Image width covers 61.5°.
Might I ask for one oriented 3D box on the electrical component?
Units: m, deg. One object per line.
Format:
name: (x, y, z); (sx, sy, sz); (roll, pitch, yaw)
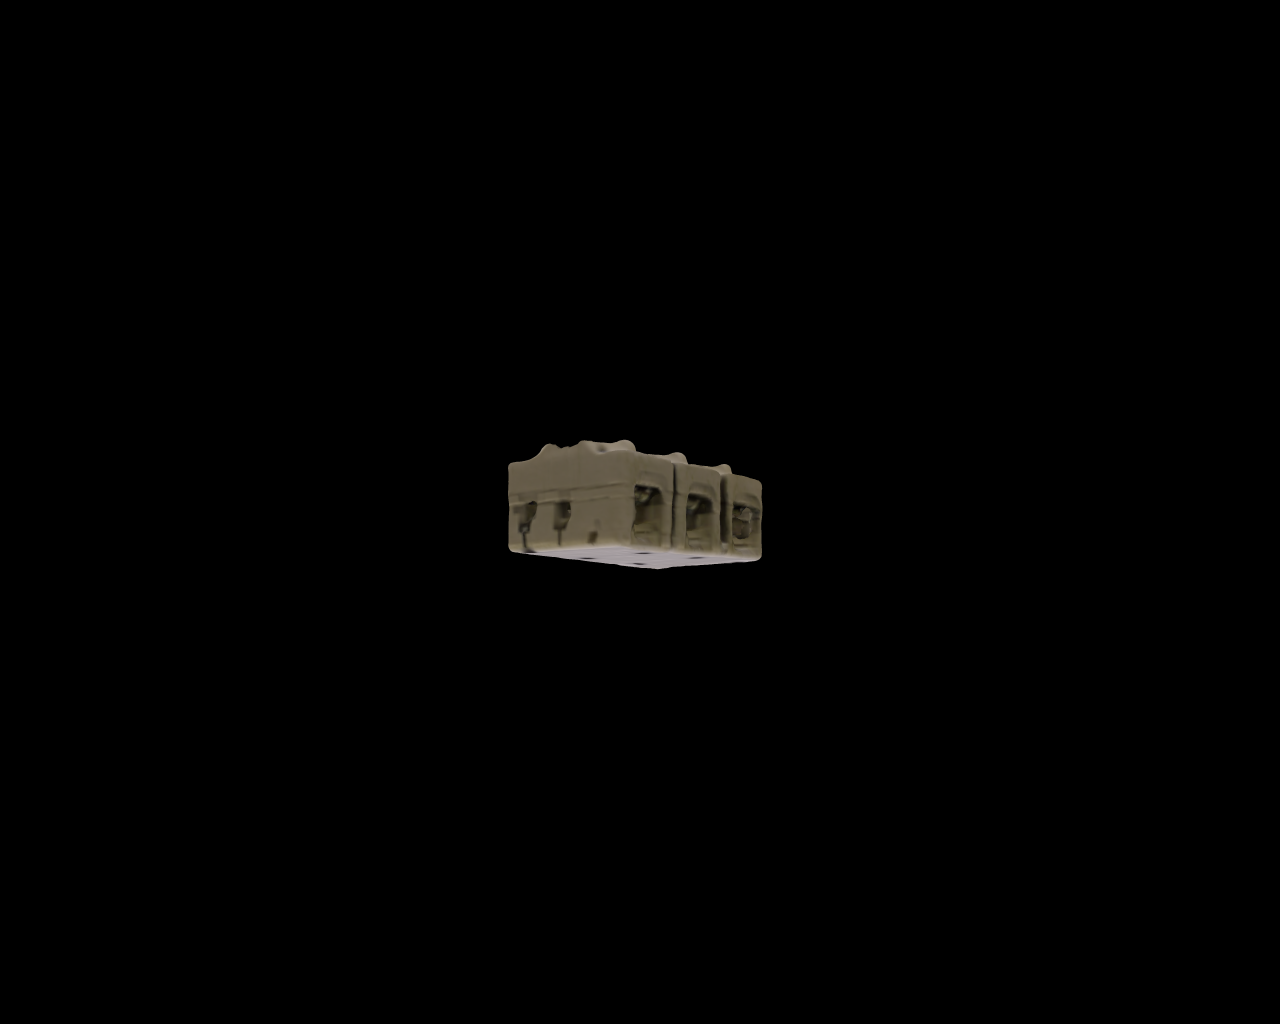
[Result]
electrical component: (0.001, -0.003, 0.650); (0.089, 0.061, 0.150); (-5, -8, 35)
